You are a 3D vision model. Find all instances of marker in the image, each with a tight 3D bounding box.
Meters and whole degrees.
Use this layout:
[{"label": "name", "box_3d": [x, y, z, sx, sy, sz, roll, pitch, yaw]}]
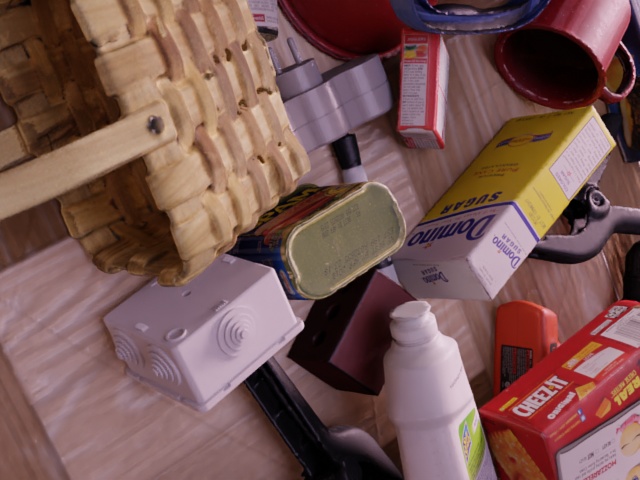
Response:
[{"label": "marker", "box_3d": [0.032, -0.023, 0.782, 0.020, 0.020, 0.121, -23, 102, -32]}]

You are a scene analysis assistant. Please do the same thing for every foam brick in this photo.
[{"label": "foam brick", "box_3d": [0.025, 0.063, 0.755, 0.051, 0.053, 0.078, 38, 69, -27]}]

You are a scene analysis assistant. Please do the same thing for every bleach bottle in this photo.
[{"label": "bleach bottle", "box_3d": [0.090, 0.158, 0.747, 0.102, 0.068, 0.251, -57, 136, -64]}]

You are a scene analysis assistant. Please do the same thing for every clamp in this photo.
[{"label": "clamp", "box_3d": [0.221, -0.039, 0.895, 0.171, 0.039, 0.120, -17, 73, -28]}, {"label": "clamp", "box_3d": [0.006, 0.171, 0.713, 0.209, 0.036, 0.164, 40, 36, -42]}]

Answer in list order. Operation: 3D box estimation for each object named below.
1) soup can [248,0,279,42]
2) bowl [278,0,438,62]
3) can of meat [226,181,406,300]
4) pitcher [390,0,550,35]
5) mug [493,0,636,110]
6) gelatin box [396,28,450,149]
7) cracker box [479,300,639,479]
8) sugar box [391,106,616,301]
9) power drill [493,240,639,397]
[{"label": "soup can", "box_3d": [-0.064, -0.179, 0.691, 0.068, 0.069, 0.102, -7, 94, -34]}, {"label": "bowl", "box_3d": [0.040, -0.212, 0.770, 0.161, 0.055, 0.162, 1, 88, -34]}, {"label": "can of meat", "box_3d": [-0.005, 0.001, 0.718, 0.101, 0.084, 0.057, -33, 106, -30]}, {"label": "pitcher", "box_3d": [0.140, -0.236, 0.734, 0.242, 0.149, 0.145, -6, 62, -37]}, {"label": "mug", "box_3d": [0.207, -0.158, 0.858, 0.117, 0.093, 0.081, 36, 64, -9]}, {"label": "gelatin box", "box_3d": [0.075, -0.108, 0.778, 0.030, 0.089, 0.073, 3, 87, 11]}, {"label": "cracker box", "box_3d": [0.221, 0.177, 0.812, 0.164, 0.072, 0.213, -33, 117, -27]}, {"label": "sugar box", "box_3d": [0.137, -0.029, 0.809, 0.176, 0.094, 0.048, -45, 112, -27]}, {"label": "power drill", "box_3d": [0.230, 0.088, 0.890, 0.187, 0.057, 0.184, 2, 88, -34]}]
